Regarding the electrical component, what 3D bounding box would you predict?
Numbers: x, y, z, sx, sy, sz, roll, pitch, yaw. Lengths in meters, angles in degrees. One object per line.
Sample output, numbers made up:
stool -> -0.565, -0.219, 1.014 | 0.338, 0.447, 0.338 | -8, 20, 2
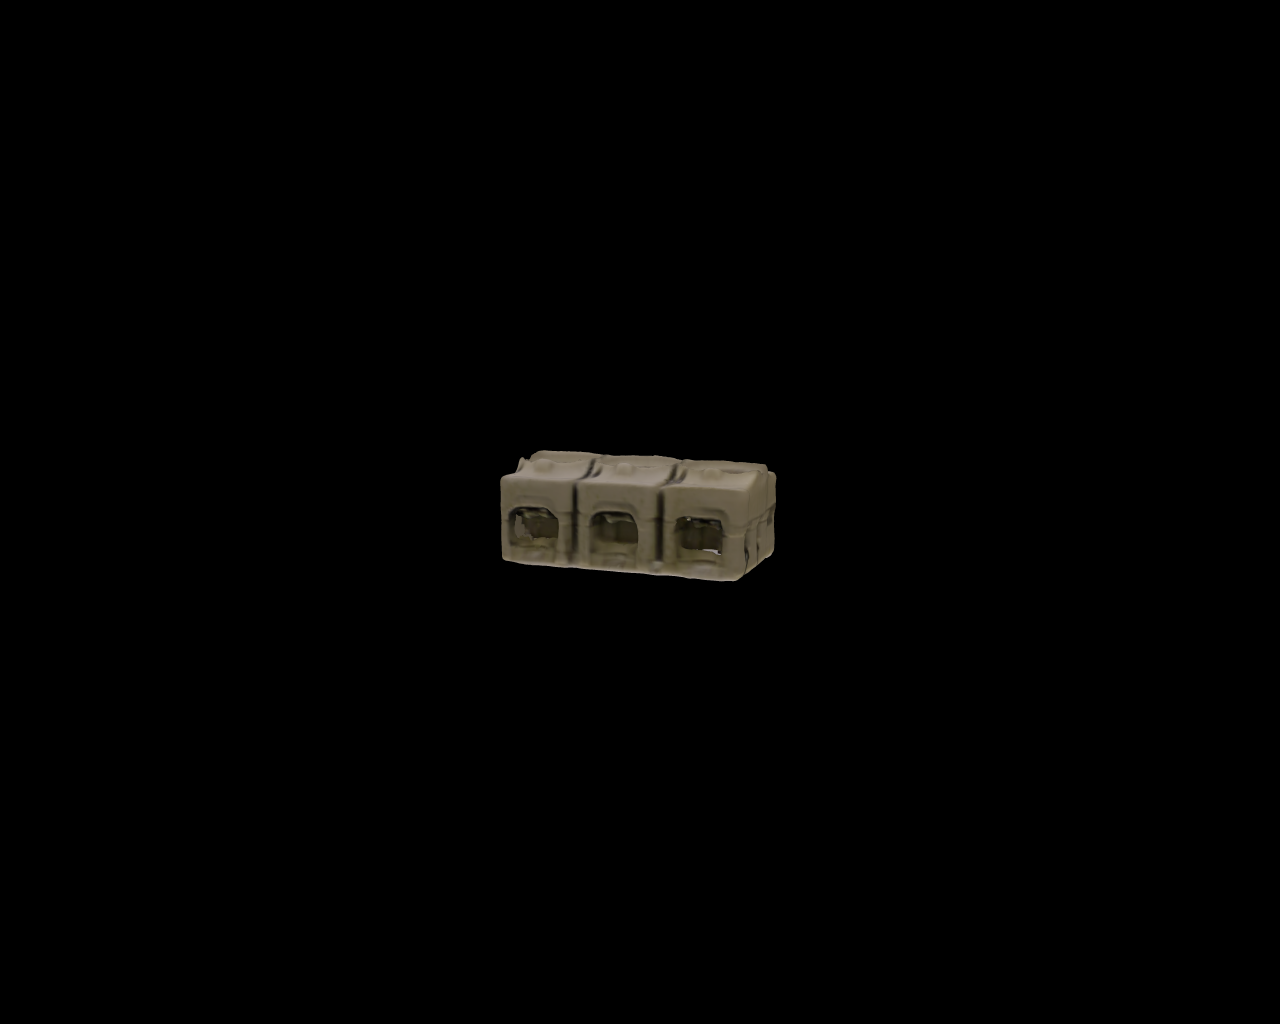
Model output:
electrical component -> 0.001, -0.003, 0.650 | 0.150, 0.061, 0.089 | 4, 12, 20
